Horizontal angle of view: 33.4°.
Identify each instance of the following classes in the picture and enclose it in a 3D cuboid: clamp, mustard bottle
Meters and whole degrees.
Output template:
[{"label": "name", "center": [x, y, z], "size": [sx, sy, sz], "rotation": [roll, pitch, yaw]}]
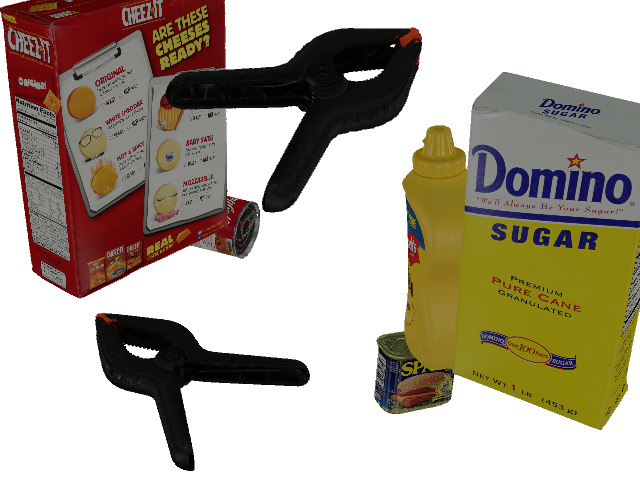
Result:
[{"label": "clamp", "center": [-0.126, 0.117, 0.989], "size": [0.164, 0.036, 0.210], "rotation": [-25, 42, -38]}, {"label": "mustard bottle", "center": [0.095, 0.001, 0.854], "size": [0.058, 0.192, 0.096], "rotation": [-3, 25, 0]}, {"label": "clamp", "center": [0.001, -0.084, 0.677], "size": [0.171, 0.120, 0.039], "rotation": [-23, -25, -17]}]

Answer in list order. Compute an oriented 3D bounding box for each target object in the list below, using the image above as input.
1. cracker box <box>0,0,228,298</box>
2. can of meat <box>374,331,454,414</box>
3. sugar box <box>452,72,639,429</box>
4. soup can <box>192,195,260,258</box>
[{"label": "cracker box", "center": [-0.151, -0.086, 0.819], "size": [0.072, 0.214, 0.163], "rotation": [22, 34, 34]}, {"label": "can of meat", "center": [0.118, 0.161, 1.317], "size": [0.102, 0.084, 0.057], "rotation": [-7, 27, -22]}, {"label": "sugar box", "center": [0.121, 0.008, 0.554], "size": [0.093, 0.176, 0.048], "rotation": [18, 42, 27]}, {"label": "soup can", "center": [-0.130, -0.024, 1.251], "size": [0.102, 0.068, 0.068], "rotation": [14, 5, 18]}]
